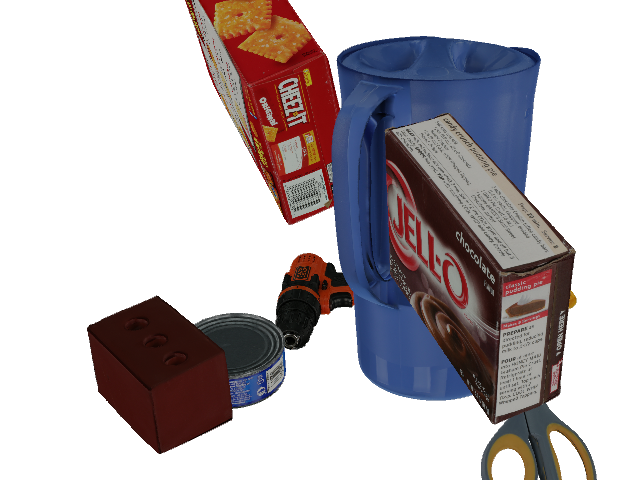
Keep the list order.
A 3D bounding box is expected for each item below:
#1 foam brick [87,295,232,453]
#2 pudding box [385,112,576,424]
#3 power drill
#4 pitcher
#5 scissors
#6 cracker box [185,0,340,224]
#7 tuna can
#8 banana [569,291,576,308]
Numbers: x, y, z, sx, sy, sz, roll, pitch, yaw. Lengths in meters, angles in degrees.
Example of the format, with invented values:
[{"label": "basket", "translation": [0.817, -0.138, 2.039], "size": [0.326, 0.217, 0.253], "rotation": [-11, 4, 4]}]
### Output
[{"label": "foam brick", "translation": [-0.097, 0.080, 0.640], "size": [0.052, 0.051, 0.078], "rotation": [-24, 38, -32]}, {"label": "pudding box", "translation": [0.067, 0.010, 0.477], "size": [0.039, 0.090, 0.114], "rotation": [-19, 42, -15]}, {"label": "power drill", "translation": [0.043, 0.068, 1.236], "size": [0.188, 0.057, 0.184], "rotation": [0, 27, 7]}, {"label": "pitcher", "translation": [0.072, -0.012, 0.737], "size": [0.149, 0.243, 0.145], "rotation": [-4, 22, -8]}, {"label": "scissors", "translation": [0.150, 0.126, 0.850], "size": [0.096, 0.202, 0.016], "rotation": [-16, -29, -13]}, {"label": "cracker box", "translation": [-0.049, -0.145, 0.899], "size": [0.072, 0.214, 0.164], "rotation": [-23, -40, -7]}, {"label": "tuna can", "translation": [-0.070, 0.095, 0.845], "size": [0.086, 0.034, 0.086], "rotation": [-2, 30, 1]}, {"label": "banana", "translation": [0.165, 0.036, 1.106], "size": [0.198, 0.037, 0.069], "rotation": [8, 39, 11]}]
